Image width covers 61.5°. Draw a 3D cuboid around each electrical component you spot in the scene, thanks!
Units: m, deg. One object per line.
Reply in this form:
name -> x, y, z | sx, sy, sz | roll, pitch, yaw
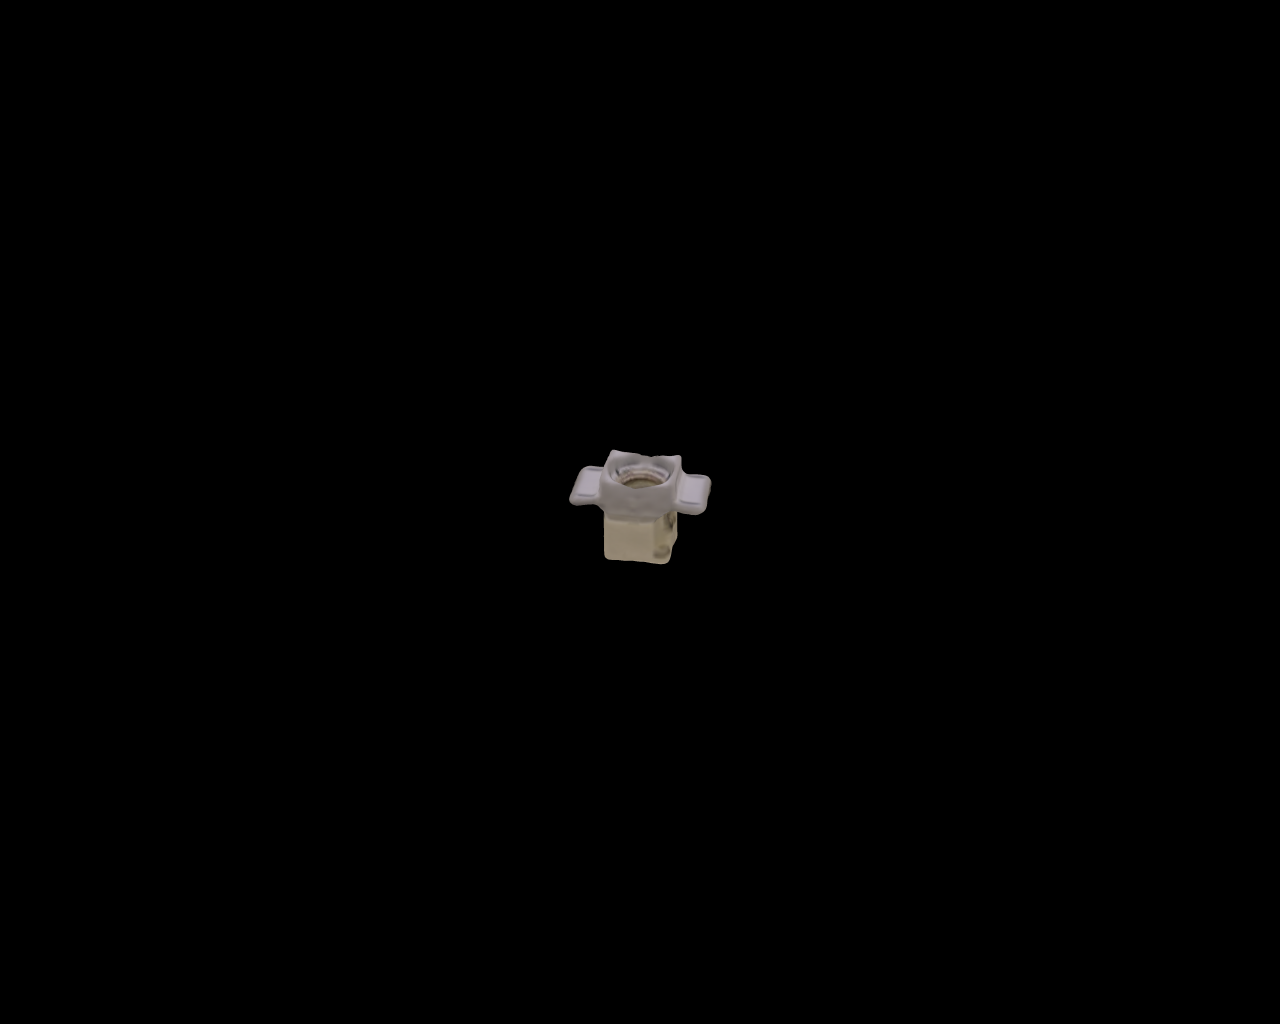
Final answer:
electrical component -> 0.001, -0.003, 0.650 | 0.081, 0.063, 0.042 | 6, 32, 9
